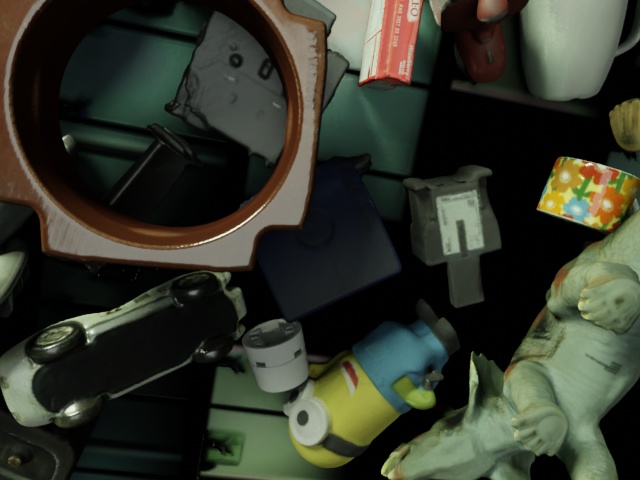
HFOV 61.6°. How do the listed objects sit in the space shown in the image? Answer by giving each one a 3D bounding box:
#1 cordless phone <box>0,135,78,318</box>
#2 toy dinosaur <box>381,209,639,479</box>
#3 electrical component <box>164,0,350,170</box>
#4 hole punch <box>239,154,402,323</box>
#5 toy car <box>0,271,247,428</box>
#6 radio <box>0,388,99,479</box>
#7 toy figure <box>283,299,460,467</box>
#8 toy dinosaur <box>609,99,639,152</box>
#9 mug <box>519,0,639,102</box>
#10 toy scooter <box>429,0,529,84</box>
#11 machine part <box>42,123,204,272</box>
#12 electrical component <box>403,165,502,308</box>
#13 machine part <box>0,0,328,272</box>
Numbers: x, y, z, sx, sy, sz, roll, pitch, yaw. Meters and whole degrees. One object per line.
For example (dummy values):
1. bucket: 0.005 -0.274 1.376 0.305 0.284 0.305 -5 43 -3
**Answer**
1. cordless phone: -0.246 0.002 0.402 0.184 0.147 0.088 -47 116 2
2. toy dinosaur: 0.218 0.080 0.441 0.131 0.192 0.404 34 100 -1
3. electrical component: -0.045 -0.135 0.437 0.115 0.058 0.134 27 99 -13
4. hole punch: -0.001 -0.001 0.457 0.142 0.092 0.115 -25 100 4
5. toy car: -0.154 0.086 0.450 0.202 0.056 0.073 -22 109 -30
6. radio: -0.323 0.164 0.464 0.229 0.073 0.131 31 98 -12
7. toy figure: 0.049 0.137 0.495 0.180 0.082 0.089 -36 101 0
8. toy dinosaur: 0.336 -0.130 0.424 0.198 0.105 0.470 -17 112 -28
9. mug: 0.218 -0.174 0.450 0.110 0.081 0.107 -8 113 -13
10. toy scooter: 0.109 -0.206 0.394 0.075 0.135 0.183 -14 105 15
11. machine part: -0.160 -0.033 0.444 0.039 0.084 0.139 39 84 21
12. electrical component: 0.123 -0.004 0.487 0.075 0.048 0.119 -15 104 -2
13. machine part: -0.102 -0.085 0.364 0.201 0.087 0.201 5 97 -9
